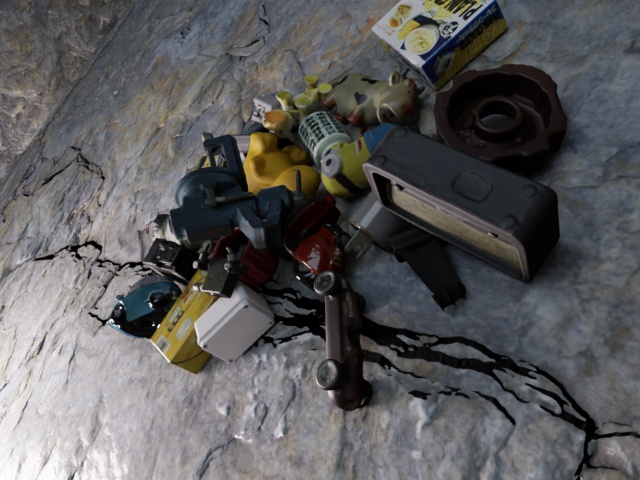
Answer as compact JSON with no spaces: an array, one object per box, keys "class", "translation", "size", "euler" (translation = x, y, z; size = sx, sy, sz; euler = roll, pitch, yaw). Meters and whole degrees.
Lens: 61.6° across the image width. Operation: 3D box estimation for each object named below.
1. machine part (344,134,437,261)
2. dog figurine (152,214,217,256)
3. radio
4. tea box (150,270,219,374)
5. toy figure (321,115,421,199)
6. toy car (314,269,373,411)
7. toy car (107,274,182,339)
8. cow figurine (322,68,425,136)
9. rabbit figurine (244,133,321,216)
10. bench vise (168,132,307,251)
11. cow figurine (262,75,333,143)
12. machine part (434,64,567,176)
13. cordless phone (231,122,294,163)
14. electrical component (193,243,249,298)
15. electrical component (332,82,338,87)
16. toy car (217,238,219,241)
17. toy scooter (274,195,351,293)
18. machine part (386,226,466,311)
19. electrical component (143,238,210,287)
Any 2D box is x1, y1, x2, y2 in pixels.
[{"class":"machine part","translation":[0.122,-0.070,0.800],"size":[0.243,0.079,0.079],"euler":[-52,40,-4]},{"class":"dog figurine","translation":[-0.280,-0.004,1.114],"size":[0.190,0.121,0.172],"euler":[-39,35,33]},{"class":"radio","translation":[0.168,-0.047,0.653],"size":[0.230,0.131,0.073],"euler":[30,80,30]},{"class":"tea box","translation":[-0.212,0.136,0.951],"size":[0.098,0.068,0.169],"euler":[27,79,49]},{"class":"toy figure","translation":[0.084,-0.132,0.880],"size":[0.180,0.089,0.082],"euler":[-23,15,15]},{"class":"toy car","translation":[0.034,0.127,0.721],"size":[0.053,0.089,0.202],"euler":[-24,45,27]},{"class":"toy car","translation":[-0.324,0.118,1.033],"size":[0.162,0.109,0.103],"euler":[-29,50,21]},{"class":"cow figurine","translation":[0.100,-0.248,0.956],"size":[0.127,0.085,0.195],"euler":[-54,39,5]},{"class":"rabbit figurine","translation":[-0.073,-0.106,0.973],"size":[0.173,0.121,0.162],"euler":[26,84,47]},{"class":"bench vise","translation":[-0.143,-0.093,0.878],"size":[0.224,0.128,0.241],"euler":[-20,58,1]},{"class":"cow figurine","translation":[-0.047,-0.238,1.033],"size":[0.068,0.098,0.167],"euler":[34,57,23]},{"class":"machine part","translation":[0.242,-0.160,0.734],"size":[0.179,0.056,0.179],"euler":[-6,59,10]},{"class":"cordless phone","translation":[-0.100,-0.228,1.132],"size":[0.147,0.088,0.184],"euler":[8,47,45]},{"class":"electrical component","translation":[-0.164,0.050,0.865],"size":[0.102,0.045,0.078],"euler":[8,68,42]},{"class":"electrical component","translation":[-0.001,-0.296,1.126],"size":[0.094,0.021,0.063],"euler":[-13,52,36]},{"class":"toy car","translation":[-0.160,-0.057,1.064],"size":[0.073,0.056,0.202],"euler":[-22,49,21]},{"class":"toy scooter","translation":[-0.002,-0.003,0.861],"size":[0.135,0.075,0.184],"euler":[-52,33,3]},{"class":"machine part","translation":[0.146,0.030,0.716],"size":[0.084,0.039,0.139],"euler":[-14,46,-7]},{"class":"electrical component","translation":[-0.269,0.048,1.035],"size":[0.134,0.114,0.058],"euler":[9,64,43]}]
